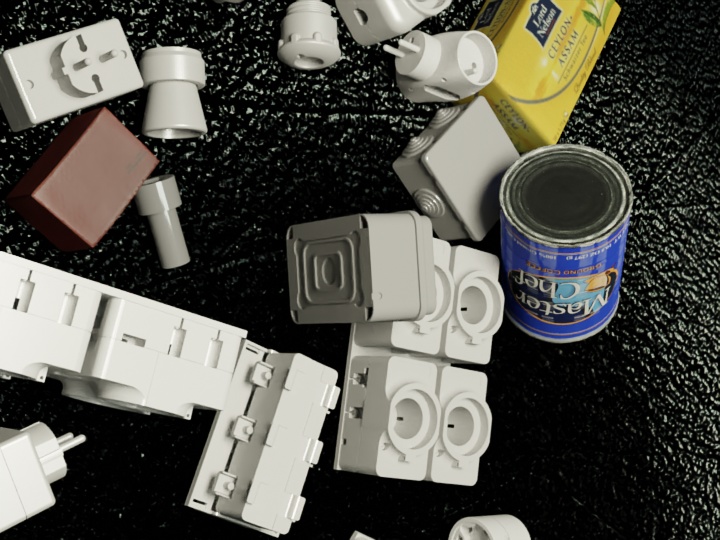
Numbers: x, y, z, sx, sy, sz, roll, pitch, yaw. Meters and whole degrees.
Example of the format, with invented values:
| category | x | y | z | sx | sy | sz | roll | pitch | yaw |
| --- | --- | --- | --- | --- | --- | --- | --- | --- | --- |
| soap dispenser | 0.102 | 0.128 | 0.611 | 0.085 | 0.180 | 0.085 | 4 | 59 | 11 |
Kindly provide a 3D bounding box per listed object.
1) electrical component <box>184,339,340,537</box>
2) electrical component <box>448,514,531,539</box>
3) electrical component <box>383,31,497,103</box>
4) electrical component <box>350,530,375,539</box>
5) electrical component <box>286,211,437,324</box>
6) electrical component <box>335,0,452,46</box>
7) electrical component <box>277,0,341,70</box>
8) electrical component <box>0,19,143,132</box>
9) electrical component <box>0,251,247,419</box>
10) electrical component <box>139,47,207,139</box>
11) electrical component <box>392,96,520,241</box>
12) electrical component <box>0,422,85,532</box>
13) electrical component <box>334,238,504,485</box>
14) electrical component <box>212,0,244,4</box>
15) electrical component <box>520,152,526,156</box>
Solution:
| category | x | y | z | sx | sy | sz | roll | pitch | yaw |
| --- | --- | --- | --- | --- | --- | --- | --- | --- | --- |
| electrical component | -0.064 | 0.120 | 0.760 | 0.079 | 0.063 | 0.121 | 29 | 70 | -33 |
| electrical component | 0.109 | 0.230 | 0.892 | 0.047 | 0.055 | 0.055 | 3 | 85 | -41 |
| electrical component | 0.055 | -0.168 | 0.863 | 0.079 | 0.077 | 0.043 | 15 | 78 | -35 |
| electrical component | 0.049 | 0.288 | 0.817 | 0.186 | 0.060 | 0.105 | 33 | 87 | -31 |
| electrical component | 0.000 | 0.000 | 0.786 | 0.057 | 0.113 | 0.078 | -3 | 88 | -35 |
| electrical component | 0.035 | -0.226 | 0.862 | 0.095 | 0.059 | 0.053 | -42 | 112 | -32 |
| electrical component | -0.039 | -0.185 | 0.813 | 0.048 | 0.048 | 0.062 | 8 | 76 | -37 |
| electrical component | -0.179 | -0.127 | 0.680 | 0.083 | 0.076 | 0.047 | -28 | 104 | -36 |
| electrical component | -0.179 | 0.041 | 0.649 | 0.186 | 0.105 | 0.060 | 21 | 74 | -35 |
| electrical component | -0.128 | -0.121 | 0.738 | 0.045 | 0.045 | 0.055 | -1 | 87 | -38 |
| electrical component | 0.084 | -0.082 | 0.897 | 0.099 | 0.048 | 0.099 | -48 | 115 | -30 |
| electrical component | -0.204 | 0.116 | 0.650 | 0.077 | 0.066 | 0.047 | -25 | 102 | -36 |
| electrical component | 0.050 | 0.071 | 0.853 | 0.105 | 0.060 | 0.186 | 14 | 79 | -36 |
| electrical component | -0.087 | -0.225 | 0.748 | 0.050 | 0.089 | 0.055 | 37 | 66 | -30 |
| electrical component | 0.158 | -0.089 | 0.959 | 0.048 | 0.048 | 0.062 | 19 | 69 | -35 |
